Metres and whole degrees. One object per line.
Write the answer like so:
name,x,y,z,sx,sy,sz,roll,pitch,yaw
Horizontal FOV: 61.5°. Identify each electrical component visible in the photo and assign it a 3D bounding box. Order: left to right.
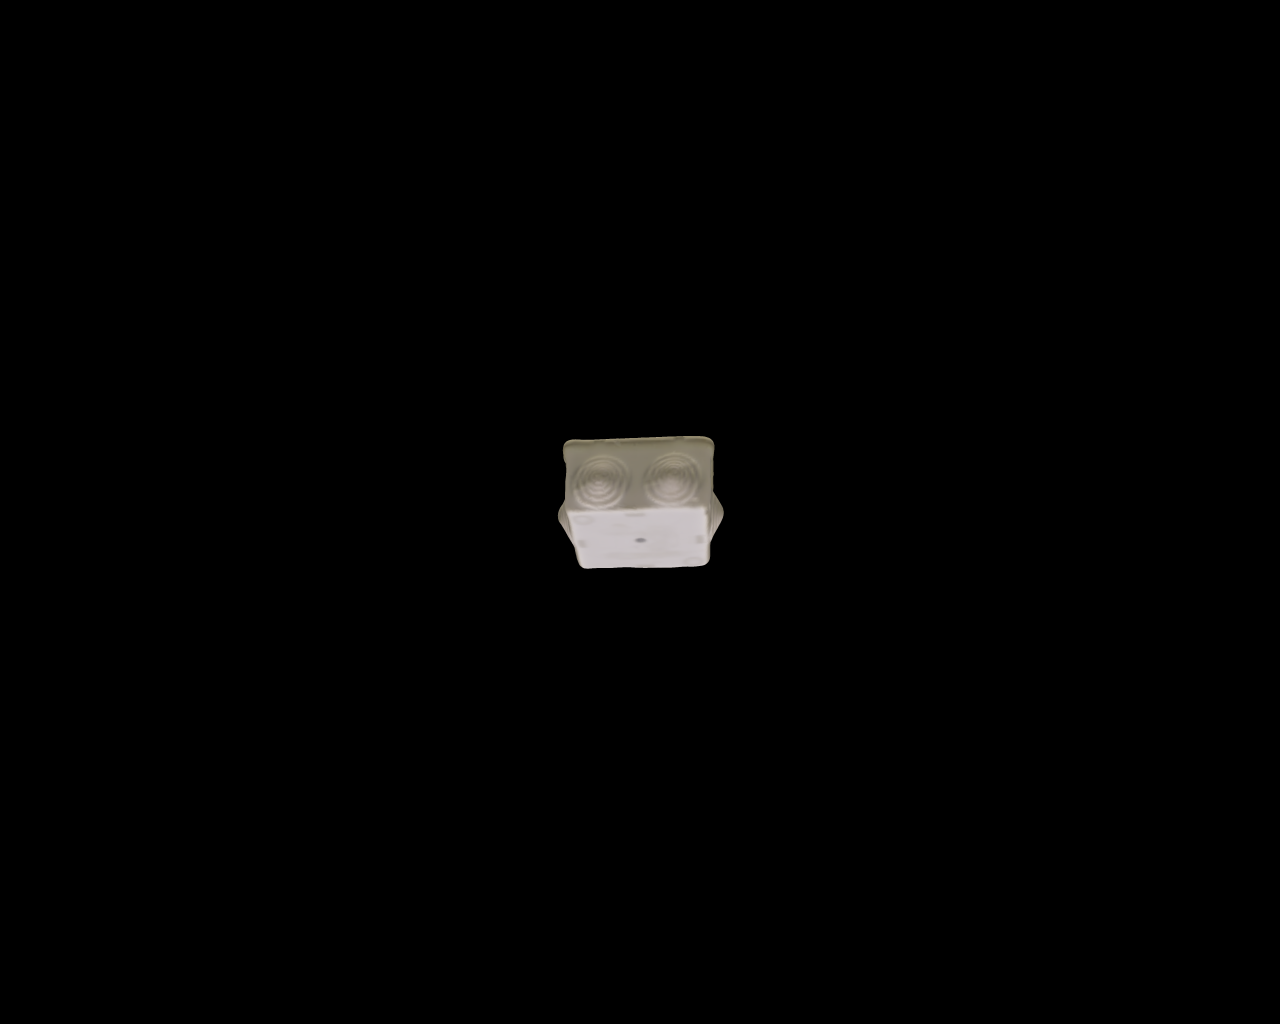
electrical component,0.001,-0.003,0.650,0.100,0.048,0.099,-1,-28,2
